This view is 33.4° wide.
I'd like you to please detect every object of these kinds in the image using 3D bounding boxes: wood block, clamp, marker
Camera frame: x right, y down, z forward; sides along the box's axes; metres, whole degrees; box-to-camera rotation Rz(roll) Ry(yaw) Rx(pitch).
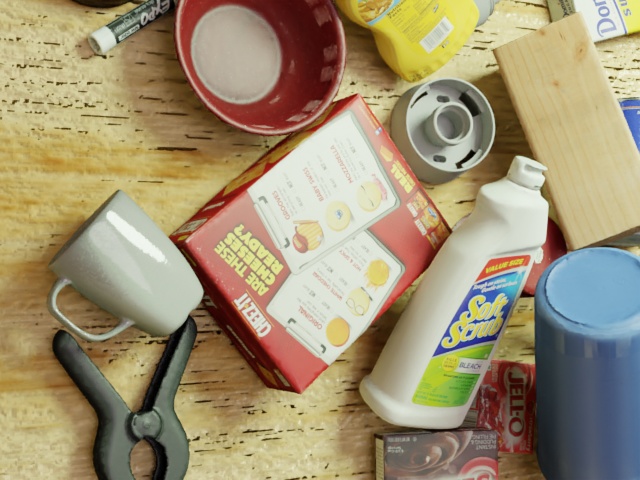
[{"bbox_3d":[0.248,-0.098,1.021,0.206,0.090,0.090,70,16,8],"label":"wood block"},{"bbox_3d":[-0.138,0.140,0.858,0.120,0.039,0.171,-15,92,-25],"label":"clamp"},{"bbox_3d":[-0.141,-0.192,0.891,0.121,0.020,0.020,-39,105,-26],"label":"marker"}]

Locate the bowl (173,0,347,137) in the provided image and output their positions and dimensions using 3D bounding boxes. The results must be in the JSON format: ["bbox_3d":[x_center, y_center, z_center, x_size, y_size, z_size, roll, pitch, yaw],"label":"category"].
[{"bbox_3d":[-0.059,-0.165,0.914,0.161,0.055,0.162,2,85,-30],"label":"bowl"}]

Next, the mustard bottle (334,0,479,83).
[{"bbox_3d":[0.062,-0.226,0.941,0.096,0.058,0.191,-44,137,6],"label":"mustard bottle"}]

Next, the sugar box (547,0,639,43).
[{"bbox_3d":[0.323,-0.266,1.145,0.175,0.048,0.093,-19,96,-30],"label":"sugar box"}]

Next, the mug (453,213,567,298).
[{"bbox_3d":[0.171,0.017,1.017,0.117,0.082,0.093,-13,93,-30],"label":"mug"}]

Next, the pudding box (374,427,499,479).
[{"bbox_3d":[0.107,0.218,0.975,0.113,0.039,0.090,0,86,-11],"label":"pudding box"}]

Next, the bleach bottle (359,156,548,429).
[{"bbox_3d":[0.127,0.044,0.935,0.102,0.068,0.251,10,111,-33],"label":"bleach bottle"}]

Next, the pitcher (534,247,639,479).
[{"bbox_3d":[0.253,0.118,0.973,0.144,0.149,0.243,-46,140,-30],"label":"pitcher"}]

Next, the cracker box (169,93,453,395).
[{"bbox_3d":[-0.006,0.001,0.924,0.213,0.072,0.164,-42,106,-24],"label":"cracker box"}]

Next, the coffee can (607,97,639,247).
[{"bbox_3d":[0.329,-0.068,1.101,0.102,0.103,0.140,6,83,-29],"label":"coffee can"}]

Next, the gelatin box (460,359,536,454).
[{"bbox_3d":[0.175,0.161,1.038,0.073,0.030,0.089,10,82,-30],"label":"gelatin box"}]
